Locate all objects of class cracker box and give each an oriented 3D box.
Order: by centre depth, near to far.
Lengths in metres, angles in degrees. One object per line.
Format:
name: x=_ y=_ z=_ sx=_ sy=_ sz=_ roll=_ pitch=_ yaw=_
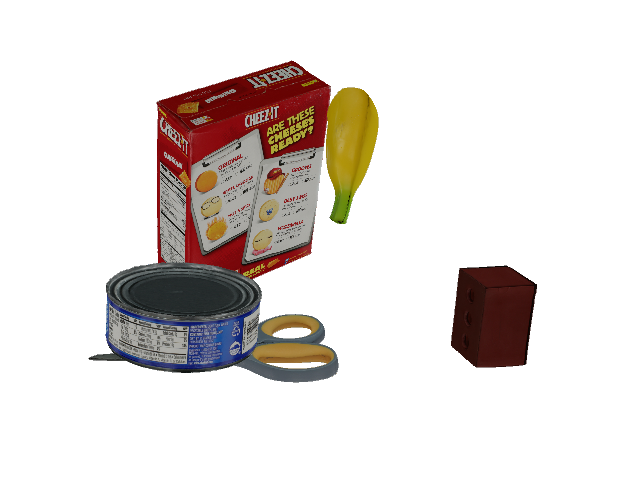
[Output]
cracker box: x=-0.081 y=-0.057 z=1.071 sx=0.163 sy=0.214 sz=0.072 roll=-23 pitch=46 yaw=-32

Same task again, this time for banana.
banana: x=0.020 y=-0.085 z=0.830 sx=0.037 sy=0.070 sz=0.197 roll=24 pitch=25 yaw=-8

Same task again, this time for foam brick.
foam brick: x=0.152 y=0.067 z=0.942 sx=0.051 sy=0.078 sz=0.053 roll=-3 pitch=19 yaw=-21

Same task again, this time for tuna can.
tuna can: x=-0.076 y=0.042 z=0.593 sx=0.086 sy=0.034 sz=0.086 roll=4 pitch=17 yaw=-2

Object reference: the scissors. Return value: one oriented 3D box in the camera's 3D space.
scissors: x=-0.082 y=0.085 z=0.893 sx=0.202 sy=0.016 sz=0.096 roll=5 pitch=27 yaw=10
